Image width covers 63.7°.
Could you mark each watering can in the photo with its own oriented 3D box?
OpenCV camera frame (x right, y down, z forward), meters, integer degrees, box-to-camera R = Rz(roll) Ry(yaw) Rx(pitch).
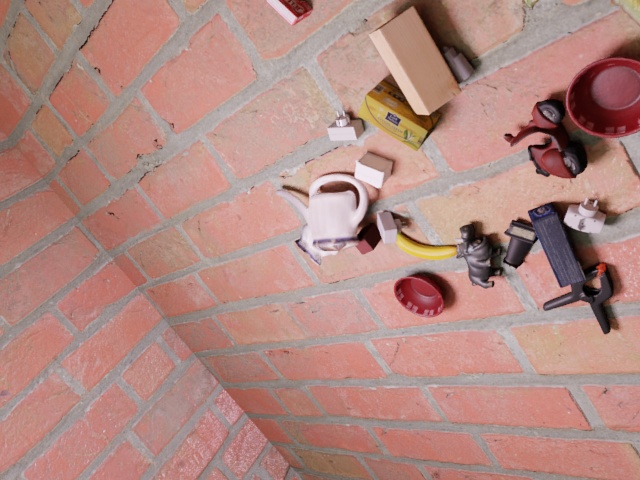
[{"bbox_3d":[0.005,-0.077,1.530,0.346,0.104,0.225,-5,88,40],"label":"watering can"}]

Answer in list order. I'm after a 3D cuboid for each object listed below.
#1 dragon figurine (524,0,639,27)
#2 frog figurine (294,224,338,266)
[{"bbox_3d":[0.451,-0.456,0.864,0.243,0.124,0.403,9,144,44],"label":"dragon figurine"},{"bbox_3d":[0.018,-0.014,1.629,0.158,0.123,0.137,-39,90,13],"label":"frog figurine"}]
